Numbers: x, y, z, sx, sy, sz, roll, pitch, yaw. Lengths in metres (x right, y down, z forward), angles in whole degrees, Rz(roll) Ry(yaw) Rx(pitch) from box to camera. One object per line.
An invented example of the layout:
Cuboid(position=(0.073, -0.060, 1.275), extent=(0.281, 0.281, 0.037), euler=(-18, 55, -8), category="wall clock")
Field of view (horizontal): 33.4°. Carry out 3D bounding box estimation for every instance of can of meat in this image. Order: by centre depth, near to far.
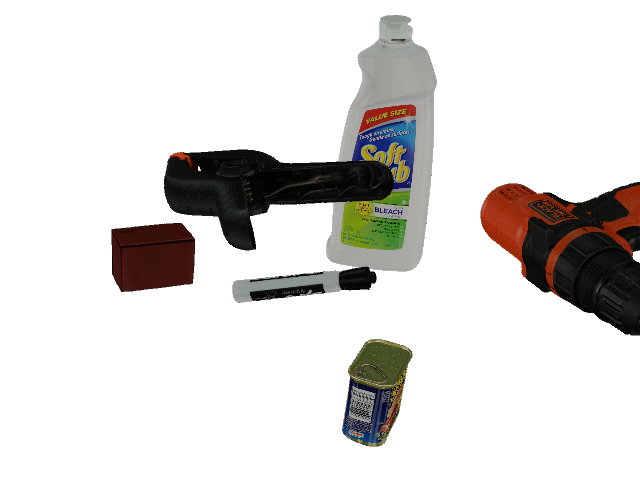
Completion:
Cuboid(position=(0.063, 0.174, 1.220), extent=(0.057, 0.084, 0.102), euler=(14, 24, 14), category="can of meat")

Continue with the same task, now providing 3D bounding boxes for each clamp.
Cuboid(position=(-0.052, -0.030, 0.675), extent=(0.172, 0.039, 0.120), euler=(7, 18, 43), category="clamp")

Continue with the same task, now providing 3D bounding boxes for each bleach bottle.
Cuboid(position=(0.060, -0.095, 1.049), extent=(0.103, 0.251, 0.068), euler=(7, 28, 12), category="bleach bottle")

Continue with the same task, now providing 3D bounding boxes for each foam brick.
Cuboid(position=(-0.174, 0.016, 1.104), extent=(0.078, 0.051, 0.053), euler=(-6, 22, -20), category="foam brick")

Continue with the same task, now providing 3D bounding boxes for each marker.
Cuboid(position=(-0.013, 0.036, 0.869), extent=(0.121, 0.020, 0.020), euler=(-7, -2, 19), category="marker")

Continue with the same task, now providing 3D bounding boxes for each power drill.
Cuboid(position=(0.229, -0.004, 0.735), extent=(0.187, 0.057, 0.185), euler=(-12, 29, -19), category="power drill")
